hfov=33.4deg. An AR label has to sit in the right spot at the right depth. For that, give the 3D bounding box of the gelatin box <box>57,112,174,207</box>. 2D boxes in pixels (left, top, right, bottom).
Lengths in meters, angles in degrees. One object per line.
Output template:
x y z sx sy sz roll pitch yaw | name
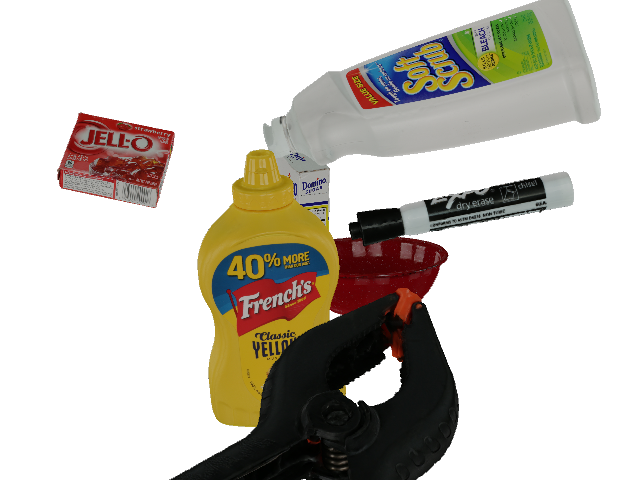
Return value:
-0.181 -0.072 0.947 0.089 0.073 0.030 12 -41 -4 | gelatin box

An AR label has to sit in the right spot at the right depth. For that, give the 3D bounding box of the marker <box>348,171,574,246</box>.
0.075 -0.017 0.574 0.121 0.020 0.020 -11 0 -1 | marker

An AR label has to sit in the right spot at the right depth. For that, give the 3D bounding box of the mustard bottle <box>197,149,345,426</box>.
-0.034 0.032 0.730 0.096 0.192 0.058 -6 22 -6 | mustard bottle

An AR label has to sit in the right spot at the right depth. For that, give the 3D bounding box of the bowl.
0.051 0.040 1.095 0.162 0.055 0.162 -2 13 0 | bowl

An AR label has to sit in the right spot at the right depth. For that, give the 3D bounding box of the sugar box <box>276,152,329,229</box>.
-0.023 -0.018 1.290 0.048 0.176 0.093 -11 25 -18 | sugar box

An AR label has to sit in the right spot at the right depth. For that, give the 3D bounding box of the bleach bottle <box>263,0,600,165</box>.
0.078 -0.106 0.820 0.251 0.102 0.068 -16 -39 13 | bleach bottle

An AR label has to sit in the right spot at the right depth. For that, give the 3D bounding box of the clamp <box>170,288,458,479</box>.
0.013 0.086 0.407 0.120 0.039 0.171 27 50 20 | clamp
